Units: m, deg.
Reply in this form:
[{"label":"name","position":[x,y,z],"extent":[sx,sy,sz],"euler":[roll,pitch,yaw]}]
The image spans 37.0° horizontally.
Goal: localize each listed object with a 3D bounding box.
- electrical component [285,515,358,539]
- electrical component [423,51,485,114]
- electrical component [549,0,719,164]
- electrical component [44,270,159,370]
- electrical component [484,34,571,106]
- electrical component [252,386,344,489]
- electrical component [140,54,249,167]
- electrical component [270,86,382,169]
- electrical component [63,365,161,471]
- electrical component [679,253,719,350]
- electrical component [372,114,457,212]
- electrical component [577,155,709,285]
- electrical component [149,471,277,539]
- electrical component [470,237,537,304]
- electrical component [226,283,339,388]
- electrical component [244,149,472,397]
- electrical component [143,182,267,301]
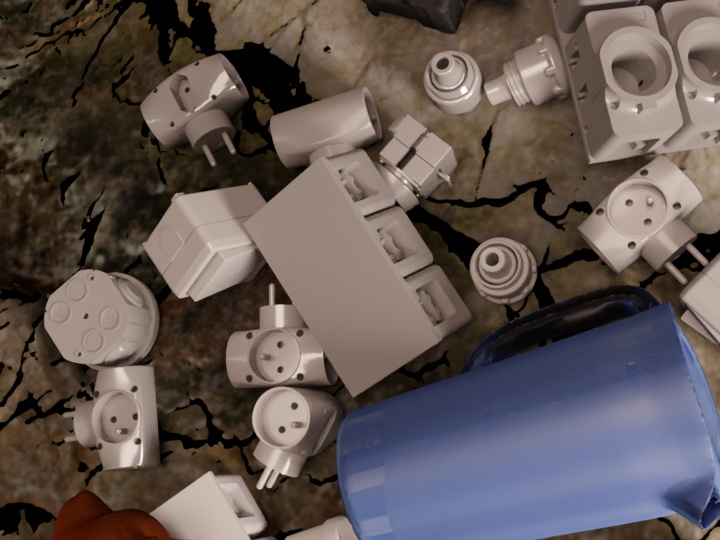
[{"label":"electrical component","position":[-0.027,0.204,0.782],"extent":[0.046,0.040,0.040],"euler":[-21,75,19]},{"label":"electrical component","position":[0.068,-0.143,0.798],"extent":[0.043,0.062,0.043],"euler":[-3,80,16]},{"label":"electrical component","position":[0.197,-0.178,0.747],"extent":[0.105,0.060,0.186],"euler":[-9,77,-9]},{"label":"electrical component","position":[-0.205,0.040,0.856],"extent":[0.080,0.051,0.080],"euler":[-3,80,16]},{"label":"electrical component","position":[0.123,-0.141,0.792],"extent":[0.062,0.048,0.048],"euler":[-21,75,20]},{"label":"electrical component","position":[-0.052,0.124,0.782],"extent":[0.043,0.077,0.079],"euler":[28,91,19]},{"label":"electrical component","position":[-0.125,-0.120,0.862],"extent":[0.077,0.043,0.079],"euler":[-31,74,10]},{"label":"electrical component","position":[-0.022,-0.093,0.827],"extent":[0.077,0.043,0.079],"euler":[-16,77,14]},{"label":"electrical component","position":[-0.197,0.119,0.843],"extent":[0.079,0.044,0.077],"euler":[-10,78,15]},{"label":"electrical component","position":[0.262,0.036,0.710],"extent":[0.061,0.062,0.096],"euler":[-46,72,6]},{"label":"electrical component","position":[0.036,-0.077,0.806],"extent":[0.066,0.048,0.055],"euler":[40,86,19]},{"label":"electrical component","position":[0.206,-0.026,0.747],"extent":[0.077,0.044,0.079],"euler":[-42,73,6]},{"label":"electrical component","position":[-0.147,0.245,0.798],"extent":[0.186,0.060,0.105],"euler":[-36,73,8]},{"label":"electrical component","position":[0.099,-0.002,0.765],"extent":[0.048,0.062,0.048],"euler":[-3,80,16]},{"label":"electrical component","position":[-0.058,0.048,0.813],"extent":[0.077,0.044,0.079],"euler":[-4,80,16]},{"label":"electrical component","position":[0.000,0.000,0.773],"extent":[0.089,0.062,0.150],"euler":[-37,83,35]},{"label":"electrical component","position":[-0.103,-0.021,0.817],"extent":[0.061,0.096,0.061],"euler":[54,128,17]}]
